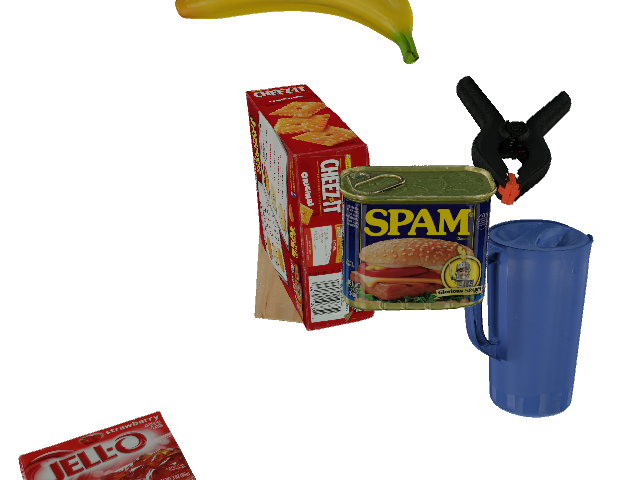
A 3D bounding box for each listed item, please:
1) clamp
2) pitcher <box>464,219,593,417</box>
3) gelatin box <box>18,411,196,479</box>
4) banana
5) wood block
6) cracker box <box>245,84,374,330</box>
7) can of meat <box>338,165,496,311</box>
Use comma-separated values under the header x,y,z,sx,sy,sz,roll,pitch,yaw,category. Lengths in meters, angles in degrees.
x,y,z,sx,sy,sz,roll,pitch,yaw,category
0.185,-0.108,1.087,0.120,0.039,0.171,12,45,13,clamp
0.268,0.102,1.380,0.149,0.243,0.144,5,18,16,pitcher
-0.123,0.140,0.615,0.089,0.030,0.073,-15,27,-19,gelatin box
-0.011,-0.183,0.810,0.198,0.069,0.037,13,-39,17,banana
-0.032,-0.007,1.380,0.090,0.206,0.090,6,24,2,wood block
-0.011,-0.039,0.985,0.072,0.164,0.214,-9,23,-11,cracker box
0.063,-0.001,0.713,0.102,0.084,0.057,0,24,-1,can of meat
